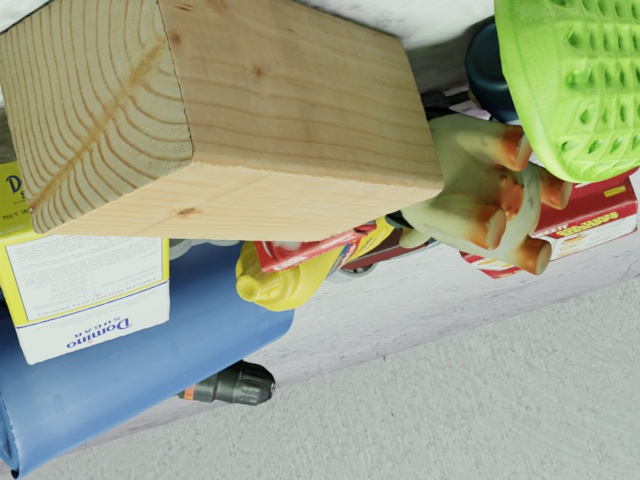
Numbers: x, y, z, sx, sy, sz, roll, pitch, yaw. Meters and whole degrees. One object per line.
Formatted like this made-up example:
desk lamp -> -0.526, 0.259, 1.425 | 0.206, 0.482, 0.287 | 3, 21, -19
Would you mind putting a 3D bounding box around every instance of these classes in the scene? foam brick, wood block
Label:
foam brick -> 0.048, -0.010, 0.933 | 0.078, 0.053, 0.051 | -19, 168, 16
wood block -> -0.035, -0.054, 0.501 | 0.091, 0.090, 0.205 | -21, 168, 31

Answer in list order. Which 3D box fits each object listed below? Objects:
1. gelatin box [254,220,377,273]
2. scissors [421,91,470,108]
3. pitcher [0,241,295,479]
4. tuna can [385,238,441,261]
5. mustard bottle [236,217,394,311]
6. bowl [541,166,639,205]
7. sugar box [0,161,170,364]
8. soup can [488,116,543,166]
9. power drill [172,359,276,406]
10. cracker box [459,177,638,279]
gelatin box -> -0.013, -0.033, 0.632 | 0.073, 0.089, 0.030 | -24, 167, 36
scissors -> 0.063, -0.080, 0.703 | 0.201, 0.016, 0.096 | -14, 171, -9
pitcher -> -0.143, 0.058, 0.784 | 0.242, 0.145, 0.149 | -23, 173, -29
tuna can -> 0.083, -0.007, 1.042 | 0.086, 0.034, 0.086 | -15, 169, -3
mustard bottle -> -0.004, 0.001, 0.735 | 0.096, 0.058, 0.191 | -44, 175, 31
bowl -> 0.202, -0.068, 0.852 | 0.162, 0.055, 0.162 | -15, 169, -3
sugar box -> -0.131, 0.009, 0.587 | 0.093, 0.048, 0.176 | -17, 160, -17
soup can -> 0.177, -0.076, 0.743 | 0.102, 0.068, 0.068 | -21, 168, 28
power drill -> -0.136, 0.121, 1.072 | 0.184, 0.057, 0.188 | 13, 178, -4
cracker box -> 0.224, -0.026, 1.052 | 0.164, 0.072, 0.213 | -20, 167, 14
